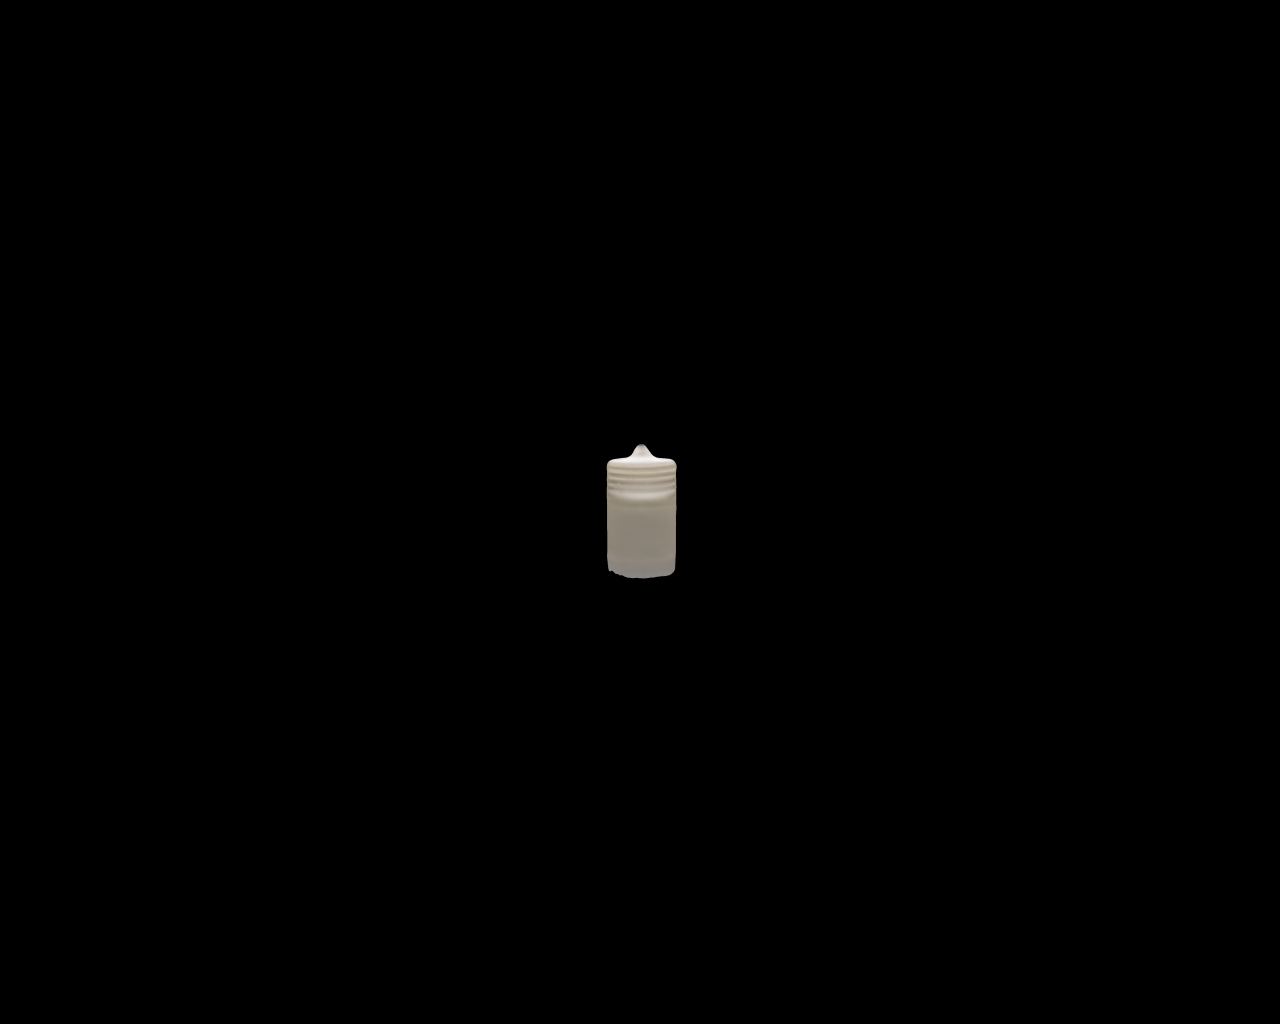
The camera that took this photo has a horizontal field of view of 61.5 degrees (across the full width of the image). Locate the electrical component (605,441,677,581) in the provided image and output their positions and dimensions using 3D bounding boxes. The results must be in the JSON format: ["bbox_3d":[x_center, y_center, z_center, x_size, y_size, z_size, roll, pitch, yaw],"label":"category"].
[{"bbox_3d":[0.001,-0.003,0.650,0.043,0.080,0.043,0,11,0],"label":"electrical component"}]
